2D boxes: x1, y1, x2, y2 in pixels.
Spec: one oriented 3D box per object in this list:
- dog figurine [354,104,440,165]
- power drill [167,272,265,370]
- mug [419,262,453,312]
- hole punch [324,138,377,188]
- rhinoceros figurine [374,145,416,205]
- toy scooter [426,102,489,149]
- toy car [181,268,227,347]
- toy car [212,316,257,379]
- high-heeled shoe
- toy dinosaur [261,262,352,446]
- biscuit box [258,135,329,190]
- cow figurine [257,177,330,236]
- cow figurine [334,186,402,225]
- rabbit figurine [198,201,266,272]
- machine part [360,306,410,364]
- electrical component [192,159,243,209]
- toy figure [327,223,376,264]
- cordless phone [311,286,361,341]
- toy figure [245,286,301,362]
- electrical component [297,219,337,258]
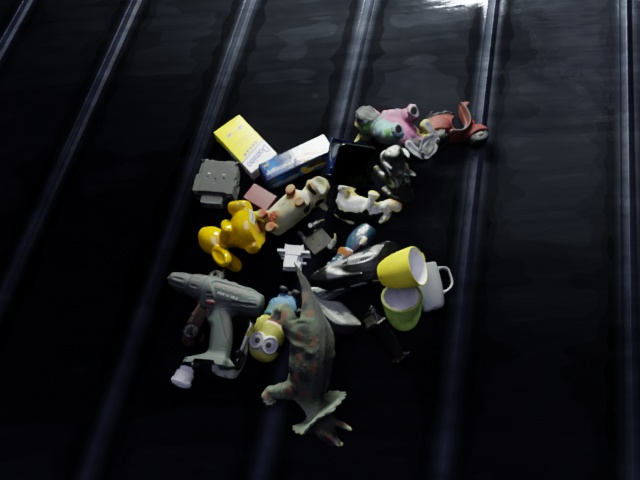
[{"bbox_3d":[0.187,-0.279,1.423,0.191,0.219,0.108,43,74,-26],"label":"dog figurine"},{"bbox_3d":[-0.248,0.182,1.202,0.232,0.086,0.207,8,62,1],"label":"power drill"},{"bbox_3d":[0.264,0.112,1.278,0.110,0.080,0.107,-12,76,-10],"label":"mug"},{"bbox_3d":[0.076,-0.205,1.409,0.142,0.115,0.092,4,25,-23],"label":"hole punch"},{"bbox_3d":[0.190,-0.160,1.343,0.073,0.190,0.112,-29,48,-4],"label":"rhinoceros figurine"},{"bbox_3d":[0.359,-0.314,1.452,0.184,0.075,0.135,-1,68,1],"label":"toy scooter"},{"bbox_3d":[-0.277,0.160,1.291,0.053,0.089,0.202,18,70,8],"label":"toy car"},{"bbox_3d":[-0.196,0.227,1.275,0.074,0.056,0.201,12,67,17],"label":"toy car"},{"bbox_3d":[0.092,0.064,1.293,0.145,0.249,0.086,-10,96,38],"label":"high-heeled shoe"},{"bbox_3d":[-0.020,0.248,1.149,0.192,0.131,0.404,-3,86,44],"label":"toy dinosaur"},{"bbox_3d":[-0.063,-0.208,1.449,0.203,0.059,0.063,-26,67,-7],"label":"biscuit box"},{"bbox_3d":[-0.054,-0.086,1.376,0.195,0.127,0.085,-41,68,3],"label":"cow figurine"},{"bbox_3d":[0.121,-0.078,1.369,0.167,0.068,0.098,17,98,14],"label":"cow figurine"},{"bbox_3d":[-0.228,-0.001,1.363,0.173,0.121,0.162,-11,75,15],"label":"rabbit figurine"},{"bbox_3d":[0.146,0.221,1.243,0.039,0.084,0.139,-27,74,-35],"label":"machine part"},{"bbox_3d":[-0.276,-0.148,1.445,0.115,0.058,0.134,4,66,8],"label":"electrical component"},{"bbox_3d":[0.079,0.026,1.334,0.058,0.064,0.154,37,73,11],"label":"toy figure"},{"bbox_3d":[0.065,0.141,1.270,0.184,0.088,0.147,-31,47,-20],"label":"cordless phone"},{"bbox_3d":[-0.102,0.201,1.265,0.082,0.089,0.180,7,56,30],"label":"toy figure"},{"bbox_3d":[-0.003,-0.003,1.363,0.078,0.045,0.102,-31,67,-10],"label":"electrical component"}]
